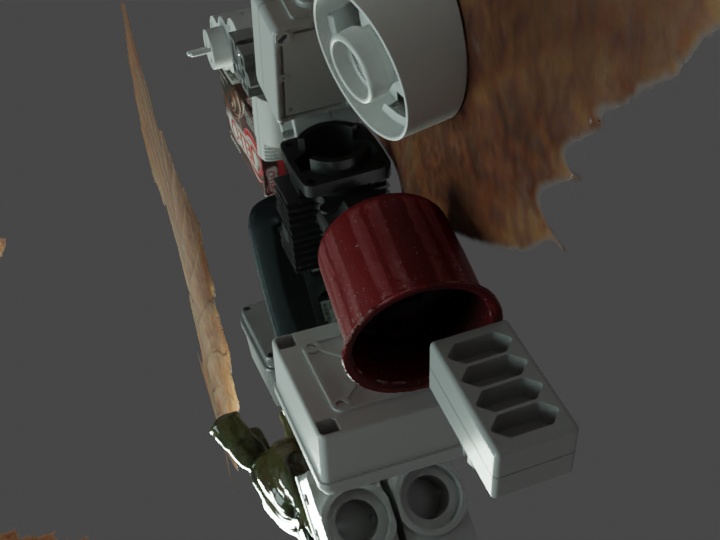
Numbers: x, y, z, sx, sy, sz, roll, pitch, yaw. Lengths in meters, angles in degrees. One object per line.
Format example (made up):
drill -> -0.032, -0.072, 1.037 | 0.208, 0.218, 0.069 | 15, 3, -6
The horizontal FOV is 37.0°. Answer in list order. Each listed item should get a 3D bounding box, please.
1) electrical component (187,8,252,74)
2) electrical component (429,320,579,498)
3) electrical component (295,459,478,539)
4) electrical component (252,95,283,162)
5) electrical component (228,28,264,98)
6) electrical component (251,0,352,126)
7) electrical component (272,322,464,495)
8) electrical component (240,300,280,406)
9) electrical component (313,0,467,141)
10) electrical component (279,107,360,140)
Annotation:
electrical component -> -0.119, -0.202, 0.967 | 0.138, 0.074, 0.052 | -141, 37, -67
electrical component -> 0.075, 0.085, 0.582 | 0.083, 0.047, 0.075 | -119, 19, -44
electrical component -> 0.035, 0.219, 0.770 | 0.060, 0.105, 0.186 | 123, 129, -72
electrical component -> -0.069, -0.127, 0.921 | 0.081, 0.043, 0.043 | 91, 158, -50
electrical component -> -0.069, -0.168, 0.847 | 0.066, 0.055, 0.048 | -121, 20, -47
electrical component -> -0.037, -0.156, 0.719 | 0.096, 0.062, 0.061 | 92, 158, -51
electrical component -> 0.007, 0.083, 0.719 | 0.108, 0.109, 0.056 | -123, 24, -50
electrical component -> -0.068, 0.074, 1.072 | 0.113, 0.078, 0.057 | -127, 22, -57
electrical component -> 0.020, -0.122, 0.578 | 0.099, 0.064, 0.099 | 52, 163, 23
electrical component -> -0.031, -0.110, 0.780 | 0.055, 0.047, 0.055 | 164, 90, -76
